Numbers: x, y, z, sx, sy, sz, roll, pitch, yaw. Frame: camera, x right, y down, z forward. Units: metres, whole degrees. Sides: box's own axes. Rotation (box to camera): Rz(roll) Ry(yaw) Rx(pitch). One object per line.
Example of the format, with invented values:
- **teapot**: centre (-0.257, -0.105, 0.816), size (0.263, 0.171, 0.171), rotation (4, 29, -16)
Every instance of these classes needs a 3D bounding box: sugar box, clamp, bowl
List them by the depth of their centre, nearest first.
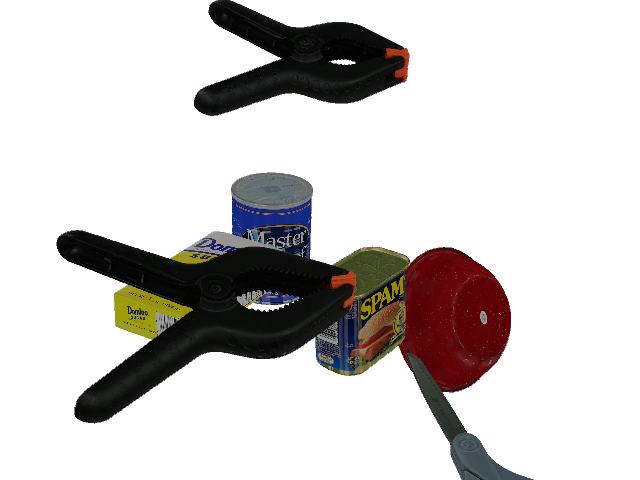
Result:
- **clamp**: centre (-0.081, 0.039, 0.740), size (0.209, 0.036, 0.165), rotation (-11, 47, -19)
- **clamp**: centre (-0.018, -0.151, 0.855), size (0.171, 0.120, 0.039), rotation (-3, -31, -7)
- **sugar box**: centre (-0.122, 0.047, 1.103), size (0.093, 0.048, 0.176), rotation (16, 32, 25)
- **bowl**: centre (0.157, 0.085, 1.165), size (0.161, 0.162, 0.055), rotation (0, -6, -38)

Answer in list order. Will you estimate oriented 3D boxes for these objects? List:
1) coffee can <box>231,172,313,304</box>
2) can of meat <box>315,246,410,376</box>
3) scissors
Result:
- **coffee can**: centre (-0.063, -0.003, 1.363), size (0.103, 0.140, 0.103), rotation (1, 26, -1)
- **can of meat**: centre (0.037, 0.065, 0.982), size (0.058, 0.084, 0.101), rotation (17, 31, 34)
- **scissors**: centre (0.108, 0.131, 0.635), size (0.096, 0.016, 0.201), rotation (2, 32, -3)
